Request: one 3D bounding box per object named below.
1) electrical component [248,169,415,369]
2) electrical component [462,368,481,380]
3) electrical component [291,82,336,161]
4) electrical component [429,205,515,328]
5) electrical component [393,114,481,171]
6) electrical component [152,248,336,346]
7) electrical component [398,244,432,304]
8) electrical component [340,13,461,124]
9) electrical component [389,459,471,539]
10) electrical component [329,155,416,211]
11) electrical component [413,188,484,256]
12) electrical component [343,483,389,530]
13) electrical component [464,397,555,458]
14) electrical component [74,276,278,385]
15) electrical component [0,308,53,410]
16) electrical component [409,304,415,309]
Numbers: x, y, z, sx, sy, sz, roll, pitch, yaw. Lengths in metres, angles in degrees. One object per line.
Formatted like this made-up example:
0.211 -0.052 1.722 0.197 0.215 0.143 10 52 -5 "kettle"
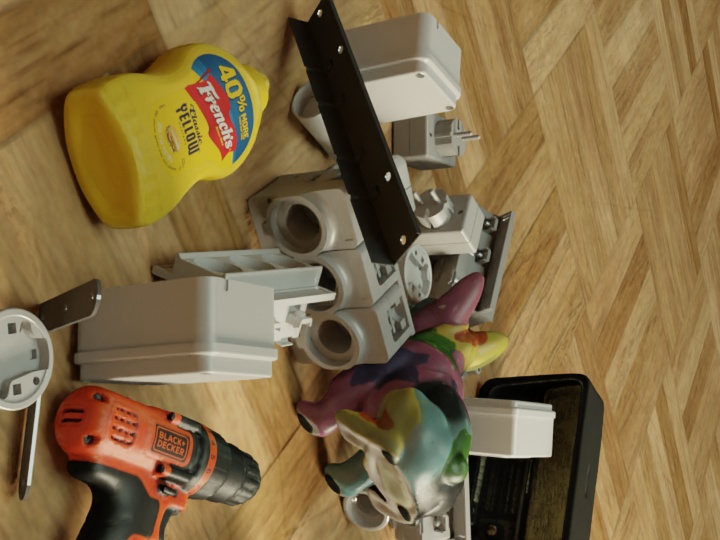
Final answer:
-0.023 0.000 0.870 0.062 0.089 0.150 -43 124 -53 "electrical component"
0.092 0.100 1.086 0.035 0.061 0.035 10 78 -60 "electrical component"
-0.020 -0.125 0.933 0.081 0.043 0.043 46 49 -49 "electrical component"
0.113 -0.007 1.123 0.063 0.079 0.121 33 56 -25 "electrical component"
0.082 -0.131 1.075 0.066 0.077 0.047 10 79 -59 "electrical component"
-0.085 0.022 0.785 0.121 0.079 0.063 -5 114 -60 "electrical component"
0.034 0.005 1.011 0.055 0.047 0.055 9 79 -59 "electrical component"
0.026 -0.173 0.948 0.078 0.113 0.057 35 55 -54 "electrical component"
0.065 0.196 1.027 0.063 0.079 0.121 0 87 -38 "electrical component"
0.006 -0.068 0.961 0.095 0.054 0.059 -37 119 -55 "electrical component"
0.077 -0.055 1.072 0.076 0.066 0.047 52 45 -45 "electrical component"
0.017 0.198 0.970 0.065 0.044 0.044 -48 128 -57 "electrical component"
0.131 0.161 1.101 0.109 0.109 0.056 16 76 -58 "electrical component"
-0.117 0.041 0.683 0.078 0.113 0.057 14 72 -59 "electrical component"
-0.206 0.049 0.593 0.055 0.047 0.055 9 79 -60 "electrical component"
0.058 0.075 1.048 0.043 0.043 0.081 -42 123 -53 "electrical component"
